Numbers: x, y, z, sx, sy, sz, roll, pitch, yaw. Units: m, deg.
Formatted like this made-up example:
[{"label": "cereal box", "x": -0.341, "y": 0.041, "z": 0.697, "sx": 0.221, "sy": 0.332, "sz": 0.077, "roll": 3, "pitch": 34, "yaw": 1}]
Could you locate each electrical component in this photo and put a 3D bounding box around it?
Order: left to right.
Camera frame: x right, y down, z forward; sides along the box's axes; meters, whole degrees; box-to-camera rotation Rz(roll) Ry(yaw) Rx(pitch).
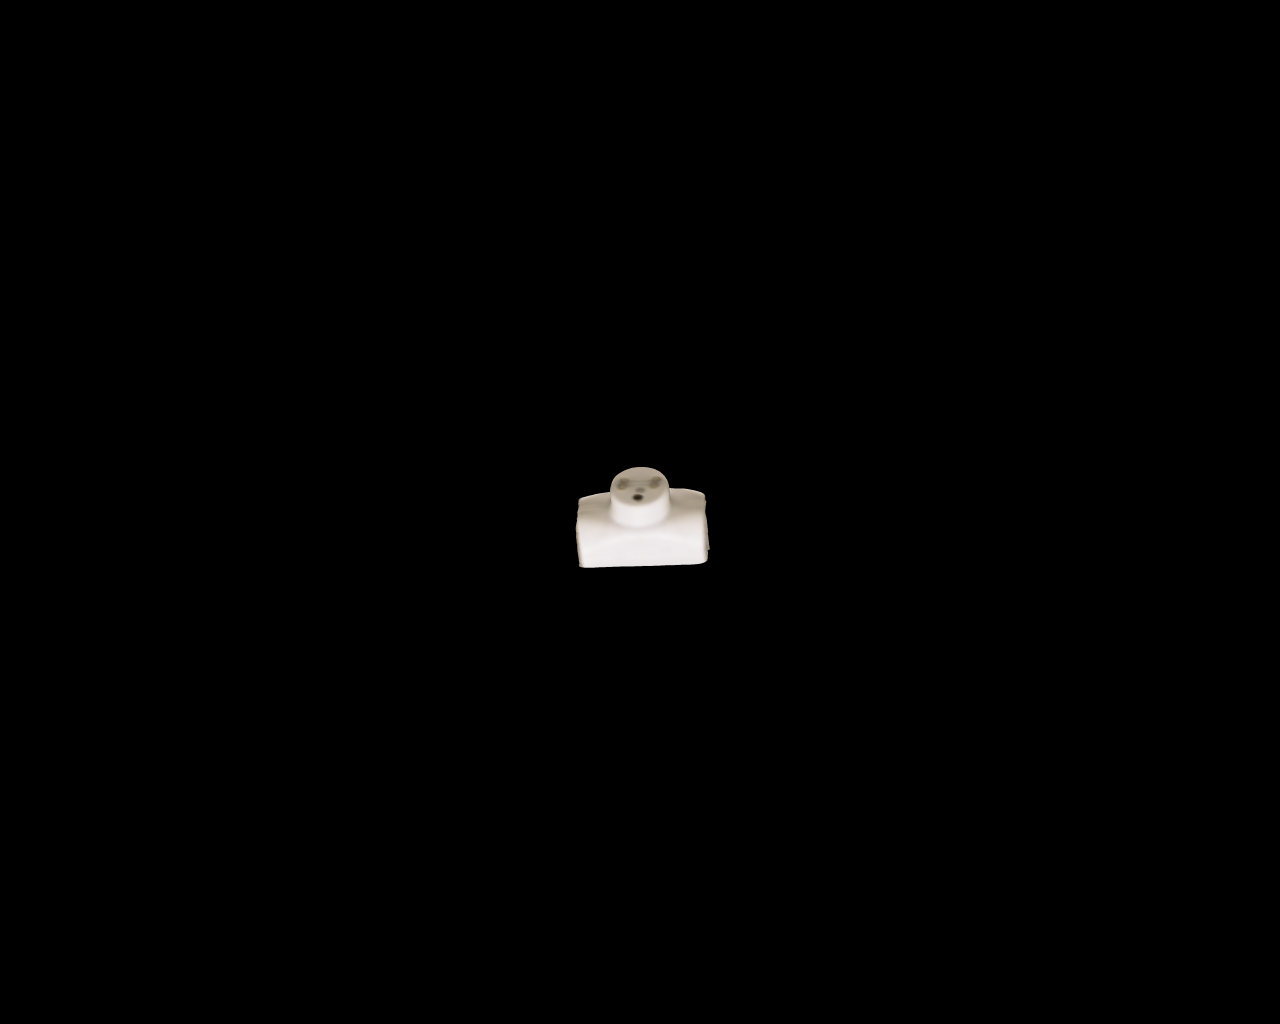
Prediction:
[{"label": "electrical component", "x": 0.001, "y": -0.003, "z": 0.650, "sx": 0.077, "sy": 0.079, "sz": 0.044, "roll": -2, "pitch": 40, "yaw": 2}]
